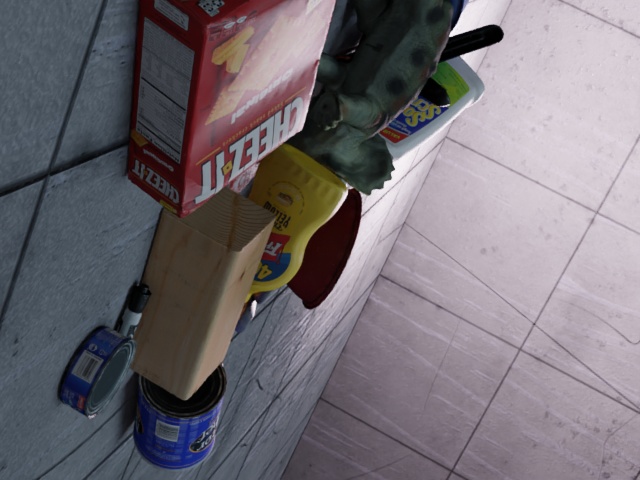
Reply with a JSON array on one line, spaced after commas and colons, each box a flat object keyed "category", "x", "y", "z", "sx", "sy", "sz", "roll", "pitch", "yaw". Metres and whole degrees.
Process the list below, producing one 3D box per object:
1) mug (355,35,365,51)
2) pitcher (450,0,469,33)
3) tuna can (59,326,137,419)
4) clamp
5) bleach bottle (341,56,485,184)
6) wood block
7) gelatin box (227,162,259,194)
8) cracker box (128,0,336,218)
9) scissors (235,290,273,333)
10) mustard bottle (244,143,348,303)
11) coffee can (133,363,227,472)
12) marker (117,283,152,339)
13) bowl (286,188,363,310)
[{"category": "mug", "x": 0.082, "y": -0.240, "z": 1.464, "sx": 0.081, "sy": 0.093, "sz": 0.117, "roll": -65, "pitch": -169, "yaw": -10}, {"category": "pitcher", "x": 0.146, "y": -0.343, "z": 1.358, "sx": 0.242, "sy": 0.149, "sz": 0.145, "roll": -54, "pitch": 138, "yaw": -58}, {"category": "tuna can", "x": -0.214, "y": 0.127, "z": 1.028, "sx": 0.086, "sy": 0.034, "sz": 0.086, "roll": -60, "pitch": 171, "yaw": -16}, {"category": "clamp", "x": 0.106, "y": -0.212, "z": 1.321, "sx": 0.164, "sy": 0.210, "sz": 0.036, "roll": -55, "pitch": 135, "yaw": -42}, {"category": "bleach bottle", "x": 0.101, "y": -0.147, "z": 1.361, "sx": 0.250, "sy": 0.102, "sz": 0.068, "roll": -45, "pitch": -176, "yaw": -28}, {"category": "wood block", "x": -0.129, "y": 0.052, "z": 1.107, "sx": 0.090, "sy": 0.090, "sz": 0.206, "roll": -47, "pitch": 163, "yaw": -55}, {"category": "gelatin box", "x": -0.083, "y": -0.088, "z": 1.137, "sx": 0.089, "sy": 0.030, "sz": 0.073, "roll": -52, "pitch": 168, "yaw": -46}, {"category": "cracker box", "x": -0.067, "y": -0.139, "z": 0.845, "sx": 0.164, "sy": 0.072, "sz": 0.214, "roll": -40, "pitch": 159, "yaw": -35}, {"category": "scissors", "x": -0.079, "y": 0.052, "z": 1.430, "sx": 0.096, "sy": 0.016, "sz": 0.201, "roll": -47, "pitch": -166, "yaw": 28}, {"category": "mustard bottle", "x": -0.058, "y": -0.003, "z": 1.154, "sx": 0.192, "sy": 0.096, "sz": 0.058, "roll": -57, "pitch": 173, "yaw": 16}, {"category": "coffee can", "x": -0.170, "y": 0.202, "z": 1.283, "sx": 0.102, "sy": 0.103, "sz": 0.140, "roll": -55, "pitch": 169, "yaw": -37}, {"category": "marker", "x": -0.198, "y": 0.097, "z": 1.075, "sx": 0.121, "sy": 0.020, "sz": 0.020, "roll": -65, "pitch": 171, "yaw": 18}, {"category": "bowl", "x": -0.009, "y": 0.002, "z": 1.313, "sx": 0.162, "sy": 0.055, "sz": 0.162, "roll": -57, "pitch": -160, "yaw": 33}]
